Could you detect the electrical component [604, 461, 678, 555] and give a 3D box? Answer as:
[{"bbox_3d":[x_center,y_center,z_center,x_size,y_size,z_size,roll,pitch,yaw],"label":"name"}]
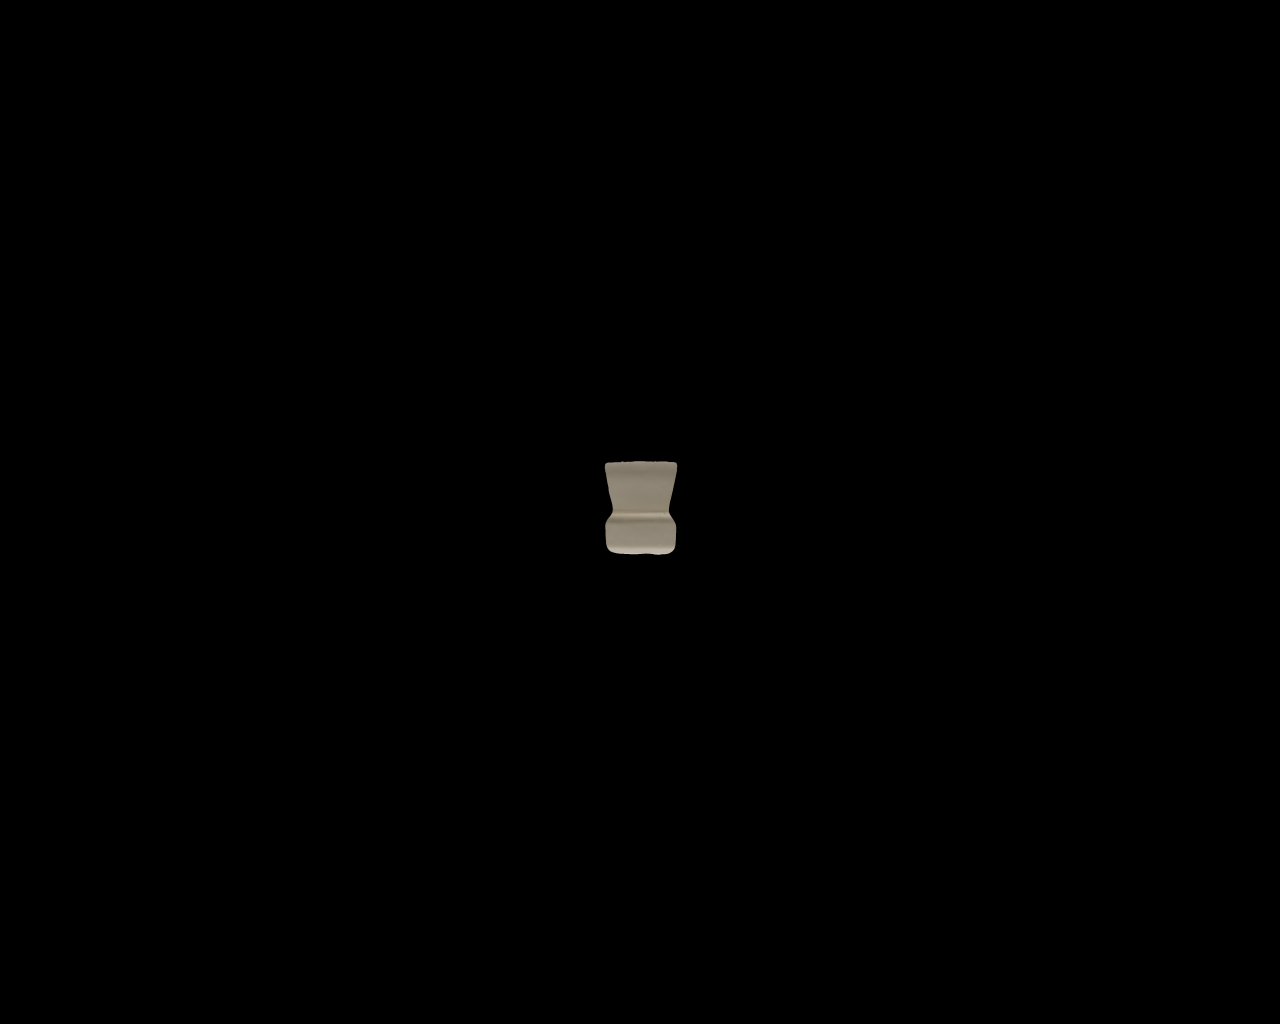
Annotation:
[{"bbox_3d":[0.001,-0.003,0.650,0.045,0.055,0.045,0,0,0],"label":"electrical component"}]
